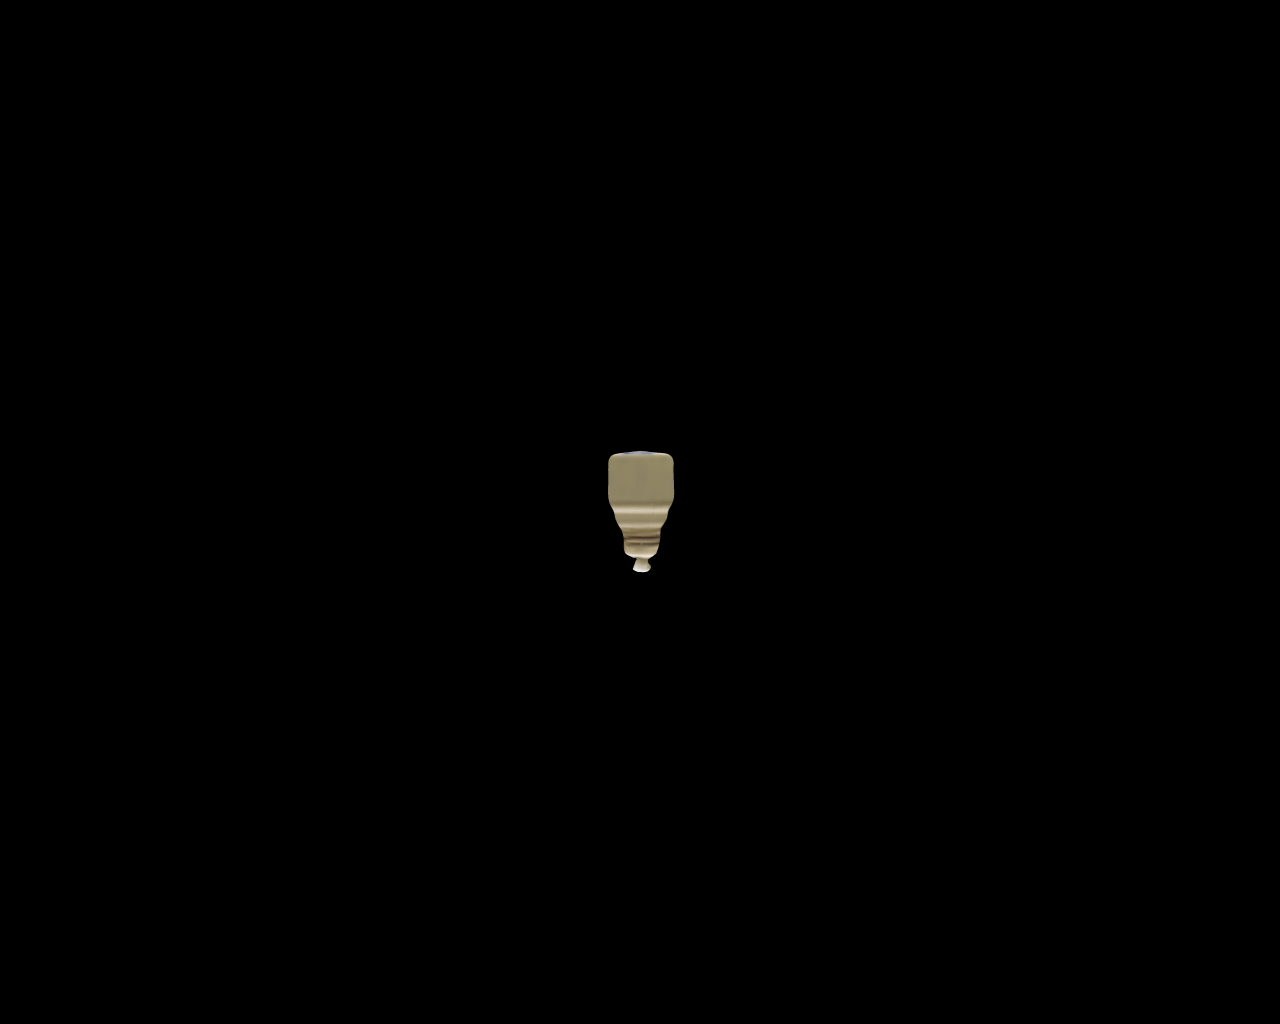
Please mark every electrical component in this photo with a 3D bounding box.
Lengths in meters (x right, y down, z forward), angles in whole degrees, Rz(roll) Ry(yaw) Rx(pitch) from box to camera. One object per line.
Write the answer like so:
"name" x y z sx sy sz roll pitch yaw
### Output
"electrical component" 0.001 -0.003 0.650 0.040 0.078 0.040 0 0 0
